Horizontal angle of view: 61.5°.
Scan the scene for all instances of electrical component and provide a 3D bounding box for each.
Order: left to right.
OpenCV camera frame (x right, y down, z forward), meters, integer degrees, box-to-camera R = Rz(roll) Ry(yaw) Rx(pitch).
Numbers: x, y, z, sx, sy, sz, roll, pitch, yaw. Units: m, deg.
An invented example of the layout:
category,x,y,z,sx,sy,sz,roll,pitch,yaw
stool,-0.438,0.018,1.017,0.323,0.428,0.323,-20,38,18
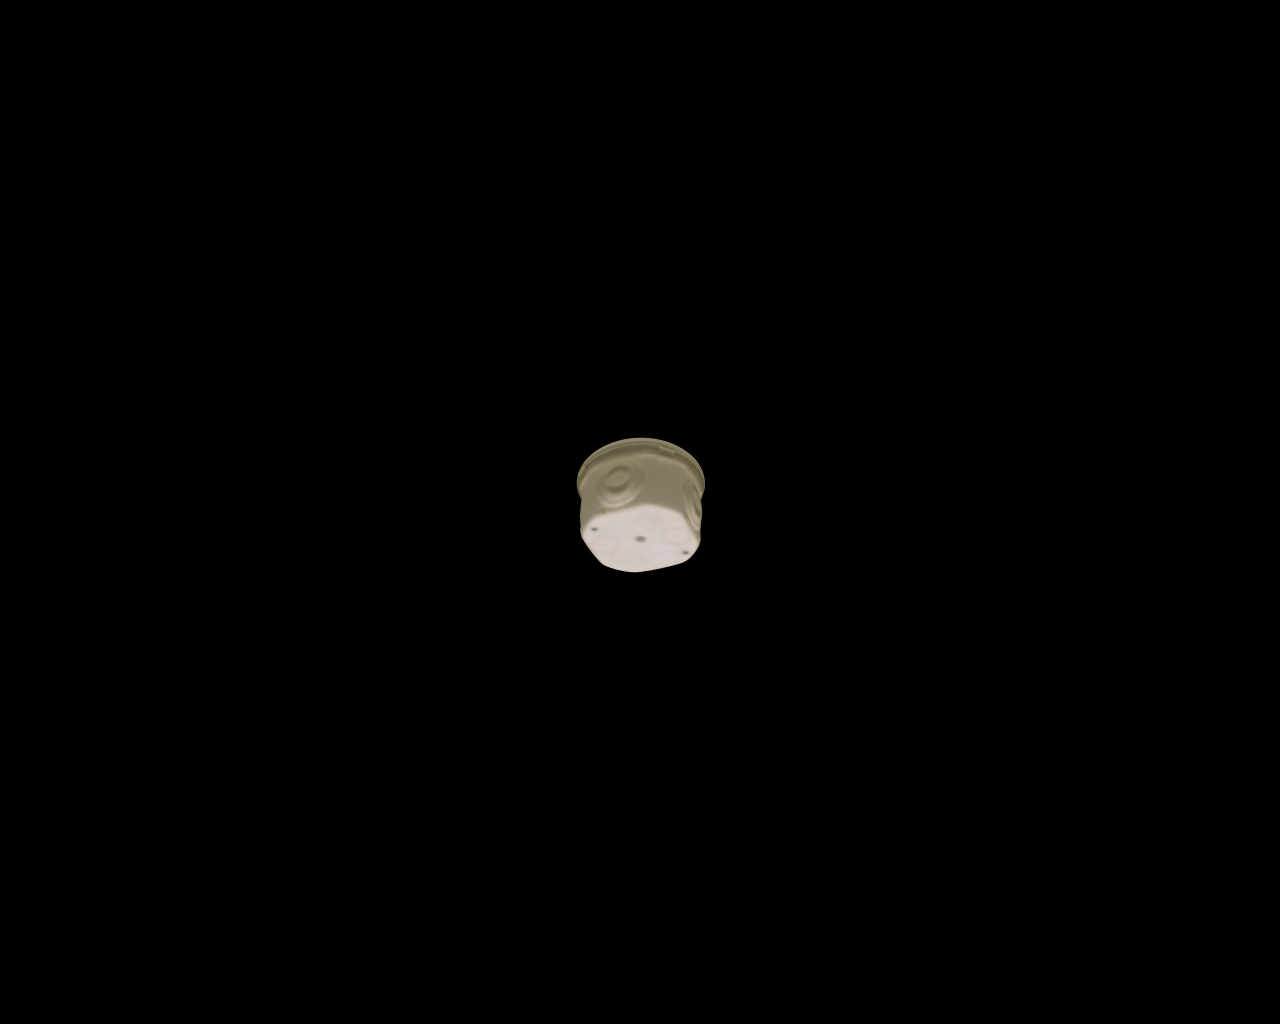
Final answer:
category,x,y,z,sx,sy,sz,roll,pitch,yaw
electrical component,0.001,-0.003,0.650,0.080,0.051,0.080,0,-37,0
